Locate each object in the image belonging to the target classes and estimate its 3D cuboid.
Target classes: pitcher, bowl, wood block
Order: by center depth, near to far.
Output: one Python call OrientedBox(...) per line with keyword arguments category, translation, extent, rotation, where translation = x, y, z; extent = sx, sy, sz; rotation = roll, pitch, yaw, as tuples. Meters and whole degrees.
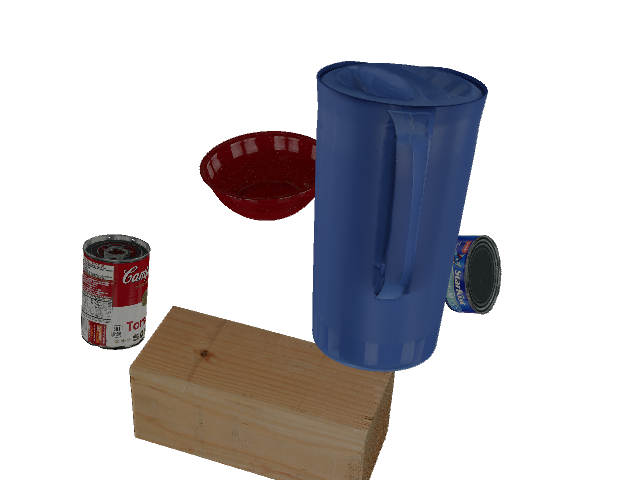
OrientedBox(category="pitcher", translation=(0.055, -0.015, 0.863), extent=(0.145, 0.243, 0.148), rotation=(23, 29, 37))
OrientedBox(category="wood block", translation=(-0.049, 0.138, 0.916), extent=(0.206, 0.090, 0.090), rotation=(14, 39, 14))
OrientedBox(category="bowl", translation=(-0.064, -0.071, 1.295), extent=(0.162, 0.055, 0.162), rotation=(-2, 35, 1))

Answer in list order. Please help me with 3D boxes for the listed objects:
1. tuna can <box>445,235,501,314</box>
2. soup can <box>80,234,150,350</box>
OrientedBox(category="tuna can", translation=(0.163, 0.037, 1.157), extent=(0.034, 0.086, 0.086), rotation=(1, 1, 34))
OrientedBox(category="soup can", translation=(-0.213, 0.053, 1.102), extent=(0.068, 0.102, 0.068), rotation=(6, 21, -2))
